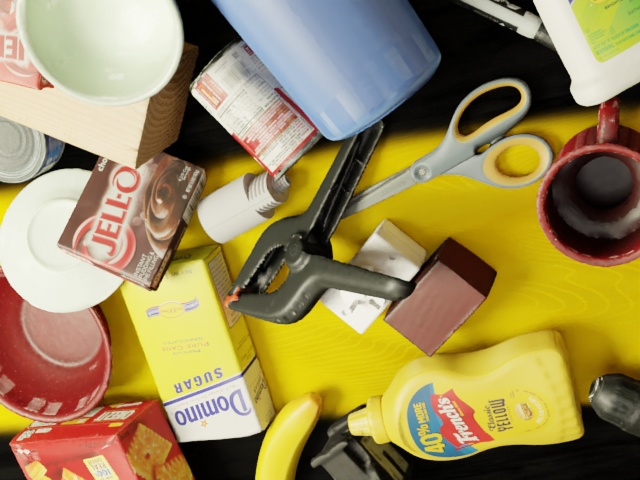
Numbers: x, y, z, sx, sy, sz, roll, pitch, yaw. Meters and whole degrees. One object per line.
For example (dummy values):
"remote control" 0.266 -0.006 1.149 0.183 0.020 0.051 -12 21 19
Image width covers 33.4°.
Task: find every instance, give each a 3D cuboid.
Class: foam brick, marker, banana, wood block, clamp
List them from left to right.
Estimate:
"wood block" -0.218 -0.146 0.886 0.206 0.090 0.091 22 117 9
"banana" -0.029 0.224 0.998 0.070 0.037 0.198 10 111 24
"clamp" -0.006 0.001 0.880 0.036 0.164 0.210 19 147 -37
"foam brick" 0.099 0.046 0.878 0.051 0.053 0.078 39 117 0
"marker" 0.134 -0.172 0.799 0.121 0.020 0.020 28 117 6

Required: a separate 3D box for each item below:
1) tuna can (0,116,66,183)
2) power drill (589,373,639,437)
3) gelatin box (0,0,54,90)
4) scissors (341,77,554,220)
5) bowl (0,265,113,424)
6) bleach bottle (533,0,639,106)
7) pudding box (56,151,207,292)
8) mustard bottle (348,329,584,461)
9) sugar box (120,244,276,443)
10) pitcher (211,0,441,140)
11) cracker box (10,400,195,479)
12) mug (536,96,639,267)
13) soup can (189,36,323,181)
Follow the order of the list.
"tuna can" -0.274 -0.095 0.956 0.086 0.033 0.086 6 113 16
"power drill" 0.273 0.216 0.853 0.184 0.057 0.188 24 96 3
"gelatin box" -0.244 -0.160 0.819 0.089 0.030 0.073 15 105 11
"scissors" 0.102 -0.047 0.861 0.096 0.016 0.202 45 117 -3
"bowl" -0.258 0.090 1.010 0.162 0.055 0.162 6 110 16
"bleach bottle" 0.166 -0.225 0.737 0.102 0.068 0.251 -30 98 6
"pudding box" -0.159 -0.024 0.913 0.090 0.039 0.113 22 78 8
"mustard bottle" 0.116 0.137 0.892 0.192 0.058 0.096 -13 118 15
"sugar box" -0.111 0.097 0.972 0.093 0.048 0.176 -11 106 22
"pitcher" -0.012 -0.204 0.782 0.149 0.144 0.243 -28 104 42
"cracker box" -0.189 0.266 1.031 0.164 0.072 0.213 -11 107 38
"mug" 0.211 -0.049 0.787 0.093 0.081 0.117 1 111 18
"soup can" -0.047 -0.107 0.857 0.102 0.068 0.069 45 117 -3
